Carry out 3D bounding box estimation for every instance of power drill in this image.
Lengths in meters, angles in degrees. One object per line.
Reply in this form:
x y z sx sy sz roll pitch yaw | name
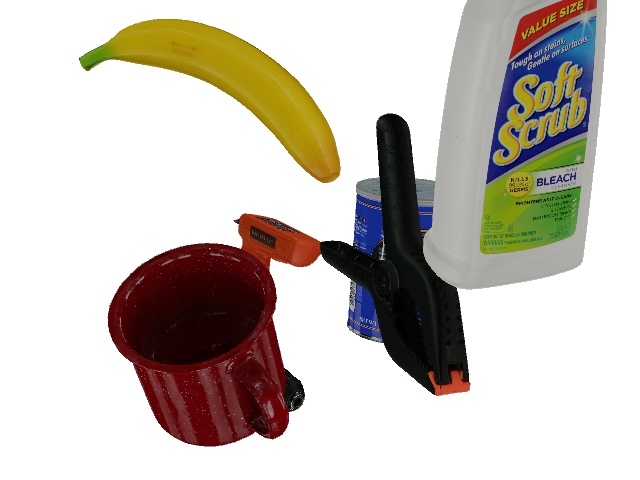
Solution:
-0.062 0.077 1.180 0.185 0.188 0.057 28 11 40 | power drill

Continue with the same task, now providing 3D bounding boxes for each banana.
-0.064 -0.106 0.733 0.198 0.069 0.037 25 -8 10 | banana

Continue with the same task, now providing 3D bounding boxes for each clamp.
0.063 0.019 0.806 0.036 0.165 0.210 -5 46 -25 | clamp

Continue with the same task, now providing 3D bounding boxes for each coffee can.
0.080 0.018 1.020 0.103 0.140 0.103 3 14 -1 | coffee can

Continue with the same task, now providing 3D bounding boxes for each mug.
-0.057 0.068 0.598 0.093 0.081 0.117 -36 50 -24 | mug

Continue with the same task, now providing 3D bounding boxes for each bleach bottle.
0.115 -0.098 0.626 0.102 0.251 0.068 -9 29 -14 | bleach bottle
